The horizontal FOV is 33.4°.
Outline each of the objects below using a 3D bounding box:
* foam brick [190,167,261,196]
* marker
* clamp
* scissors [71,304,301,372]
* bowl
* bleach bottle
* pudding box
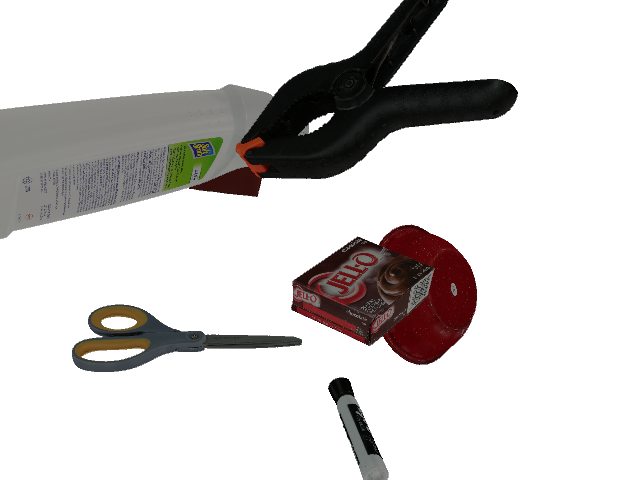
[{"bbox_3d":[-0.101,-0.086,1.170,0.078,0.051,0.053,7,29,-5],"label":"foam brick"},{"bbox_3d":[0.027,0.143,0.820,0.020,0.020,0.121,0,27,-14],"label":"marker"},{"bbox_3d":[0.032,-0.082,0.648,0.171,0.120,0.039,-36,-45,5],"label":"clamp"},{"bbox_3d":[-0.126,0.082,0.975,0.201,0.016,0.096,-8,34,-16],"label":"scissors"},{"bbox_3d":[0.128,0.058,1.205,0.055,0.162,0.161,-12,-8,43],"label":"bowl"},{"bbox_3d":[-0.131,-0.067,0.806,0.250,0.068,0.103,-11,-27,-21],"label":"bleach bottle"},{"bbox_3d":[0.040,0.045,1.002,0.090,0.039,0.113,23,33,27],"label":"pudding box"}]
